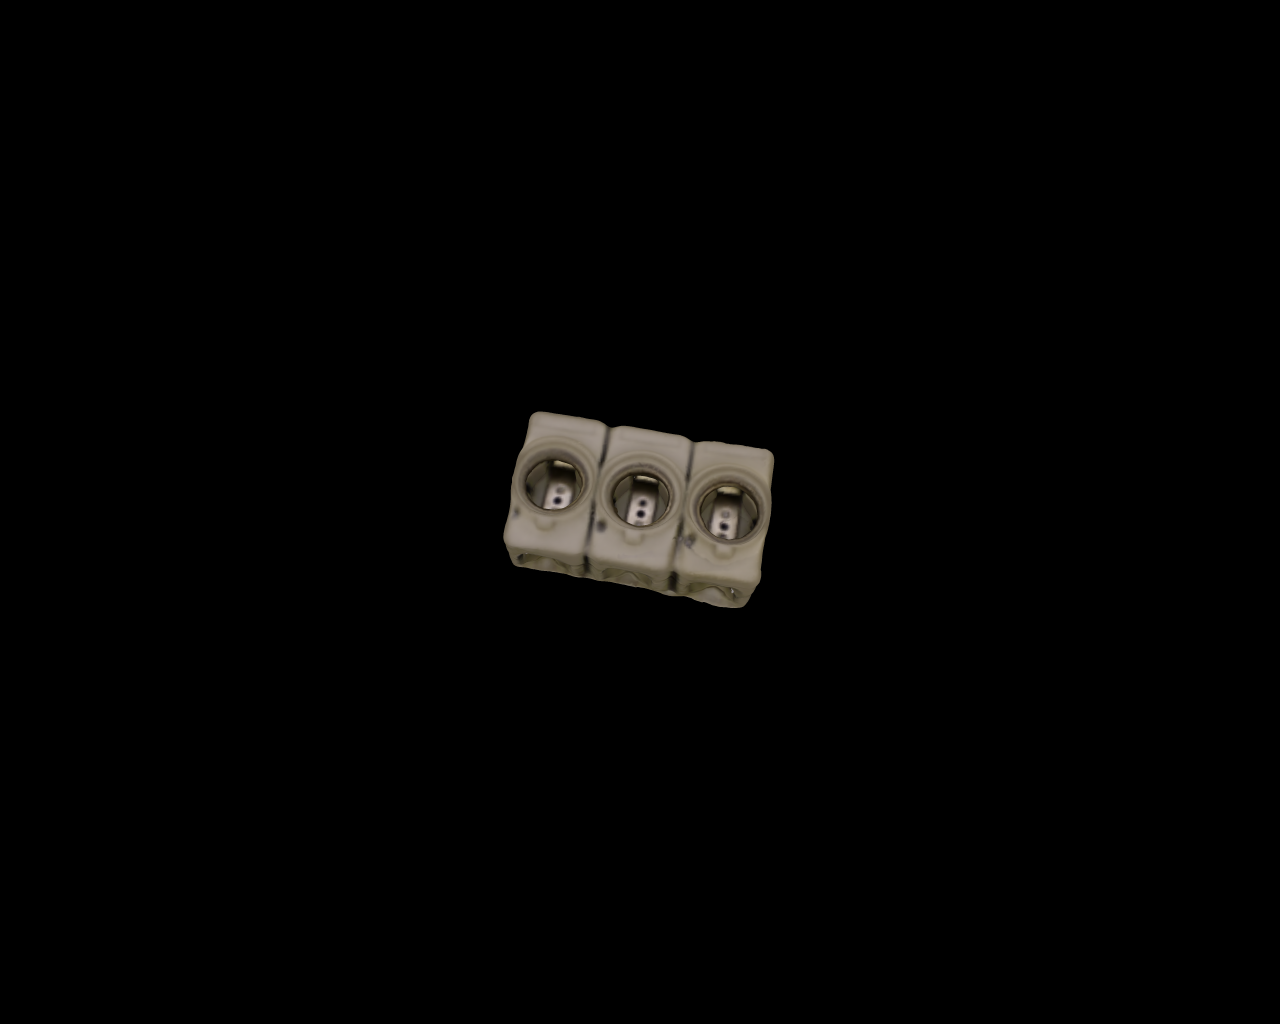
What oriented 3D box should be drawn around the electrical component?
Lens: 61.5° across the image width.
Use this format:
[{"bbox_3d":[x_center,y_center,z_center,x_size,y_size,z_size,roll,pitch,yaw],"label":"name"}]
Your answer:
[{"bbox_3d":[0.001,-0.003,0.650,0.150,0.089,0.061,10,-20,3],"label":"electrical component"}]
